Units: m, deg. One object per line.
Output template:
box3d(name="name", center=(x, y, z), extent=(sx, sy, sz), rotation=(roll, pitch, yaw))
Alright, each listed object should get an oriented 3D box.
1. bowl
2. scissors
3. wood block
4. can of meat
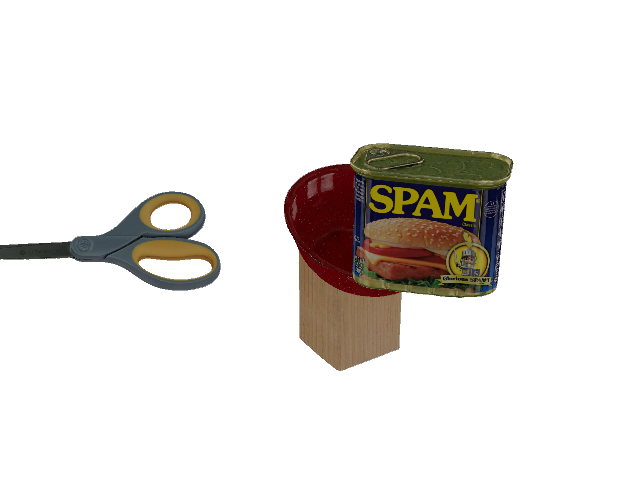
box3d(name="bowl", center=(0.041, 0.001, 0.988), extent=(0.162, 0.055, 0.162), rotation=(9, 41, -8))
box3d(name="scissors", center=(-0.176, -0.008, 0.847), extent=(0.201, 0.096, 0.016), rotation=(11, -34, -6))
box3d(name="wood block", center=(0.034, 0.031, 1.219), extent=(0.090, 0.206, 0.090), rotation=(-17, 31, -29))
box3d(name="can of meat", center=(0.070, -0.013, 0.697), extent=(0.102, 0.084, 0.057), rotation=(6, 24, 12))
